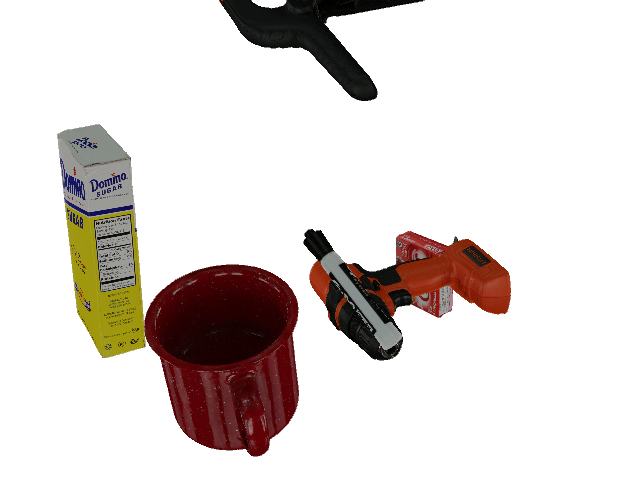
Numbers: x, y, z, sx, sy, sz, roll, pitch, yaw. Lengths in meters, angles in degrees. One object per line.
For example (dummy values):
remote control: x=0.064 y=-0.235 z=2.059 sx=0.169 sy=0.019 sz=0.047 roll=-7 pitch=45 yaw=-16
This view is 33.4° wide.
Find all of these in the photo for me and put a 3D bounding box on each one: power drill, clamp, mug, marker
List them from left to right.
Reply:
mug: x=-0.052 y=0.082 z=0.654 sx=0.093 sy=0.081 sz=0.117 roll=-17 pitch=40 yaw=-13
clamp: x=0.000 y=-0.183 z=0.829 sx=0.172 sy=0.120 sz=0.039 roll=29 pitch=-27 yaw=20
marker: x=0.025 y=0.038 z=0.888 sx=0.020 sy=0.121 sz=0.020 roll=-34 pitch=-18 yaw=-12
power drill: x=0.099 y=0.057 z=1.110 sx=0.187 sy=0.057 sz=0.185 roll=-8 pitch=27 yaw=-18

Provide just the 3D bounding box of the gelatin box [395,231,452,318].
gelatin box: x=0.127 y=0.041 z=1.313 sx=0.030 sy=0.089 sz=0.073 roll=-24 pitch=35 yaw=-36

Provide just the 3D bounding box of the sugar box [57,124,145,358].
sugar box: x=-0.185 y=0.000 z=0.902 sx=0.048 sy=0.176 sz=0.093 roll=-14 pitch=28 yaw=-22
